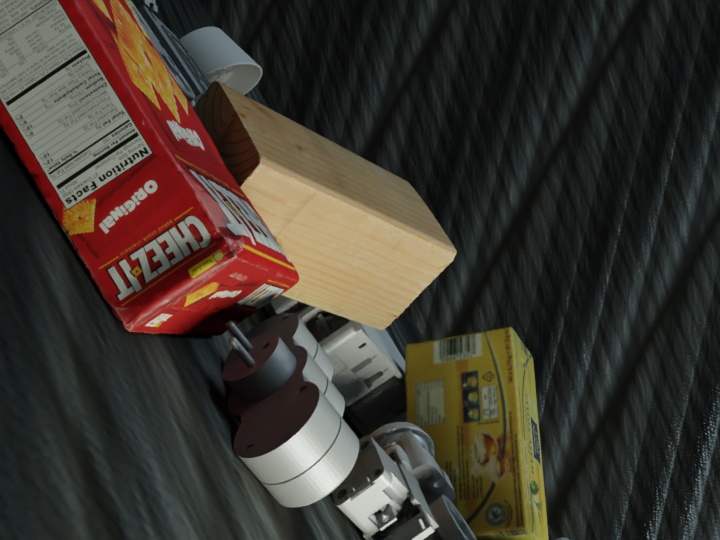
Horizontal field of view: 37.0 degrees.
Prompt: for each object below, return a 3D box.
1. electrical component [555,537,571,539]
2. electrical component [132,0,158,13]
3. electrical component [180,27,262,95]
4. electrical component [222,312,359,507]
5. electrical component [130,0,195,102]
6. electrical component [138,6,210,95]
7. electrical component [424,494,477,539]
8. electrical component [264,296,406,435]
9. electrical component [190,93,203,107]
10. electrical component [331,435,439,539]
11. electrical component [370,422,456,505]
[{"bbox_3d":[0.117,0.240,0.678,0.108,0.109,0.056,54,7,-30],"label":"electrical component"},{"bbox_3d":[-0.223,-0.262,0.968,0.121,0.063,0.078,-80,170,-85],"label":"electrical component"},{"bbox_3d":[-0.155,-0.192,1.070,0.064,0.099,0.099,51,2,13],"label":"electrical component"},{"bbox_3d":[-0.048,0.059,0.572,0.073,0.052,0.138,54,4,-23],"label":"electrical component"},{"bbox_3d":[-0.170,-0.145,0.760,0.095,0.059,0.053,56,3,-1],"label":"electrical component"},{"bbox_3d":[-0.169,-0.163,0.954,0.108,0.056,0.109,56,4,8],"label":"electrical component"},{"bbox_3d":[0.054,0.194,0.755,0.055,0.047,0.055,55,4,-5],"label":"electrical component"},{"bbox_3d":[-0.012,0.068,0.914,0.105,0.060,0.186,58,4,36],"label":"electrical component"},{"bbox_3d":[-0.121,-0.083,0.827,0.096,0.061,0.061,54,4,-32],"label":"electrical component"},{"bbox_3d":[0.011,0.144,0.688,0.063,0.042,0.081,49,6,-30],"label":"electrical component"},{"bbox_3d":[0.032,0.150,0.794,0.078,0.058,0.057,53,7,-33],"label":"electrical component"}]
